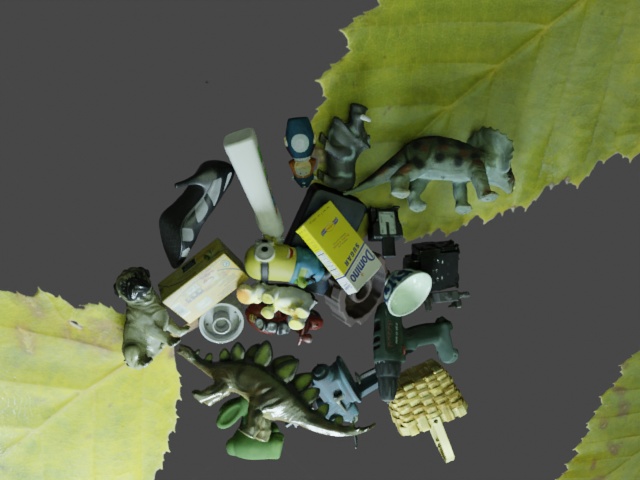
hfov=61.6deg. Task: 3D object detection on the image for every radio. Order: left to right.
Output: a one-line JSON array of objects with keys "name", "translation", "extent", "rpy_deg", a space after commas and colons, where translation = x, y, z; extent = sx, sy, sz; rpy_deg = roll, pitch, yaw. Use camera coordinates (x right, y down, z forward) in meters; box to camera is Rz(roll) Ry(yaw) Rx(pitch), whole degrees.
[{"name": "radio", "translation": [-0.002, -0.004, 1.198], "extent": [0.131, 0.073, 0.229], "rpy_deg": [22, 100, -17]}]

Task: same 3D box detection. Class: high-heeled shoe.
[{"name": "high-heeled shoe", "translation": [-0.257, -0.056, 1.147], "extent": [0.145, 0.086, 0.248], "rpy_deg": [-23, 142, -42]}]

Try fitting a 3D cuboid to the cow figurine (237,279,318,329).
[{"name": "cow figurine", "translation": [-0.092, 0.121, 1.169], "extent": [0.167, 0.098, 0.068], "rpy_deg": [22, 126, 8]}]

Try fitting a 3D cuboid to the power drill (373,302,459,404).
[{"name": "power drill", "translation": [0.218, 0.259, 1.267], "extent": [0.207, 0.086, 0.232], "rpy_deg": [0, 70, -17]}]

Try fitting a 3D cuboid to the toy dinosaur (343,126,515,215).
[{"name": "toy dinosaur", "translation": [0.260, -0.164, 1.175], "extent": [0.405, 0.131, 0.192], "rpy_deg": [7, 67, -4]}]

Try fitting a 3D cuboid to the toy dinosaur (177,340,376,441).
[{"name": "toy dinosaur", "translation": [-0.114, 0.344, 1.203], "extent": [0.472, 0.105, 0.198], "rpy_deg": [29, 77, 9]}]

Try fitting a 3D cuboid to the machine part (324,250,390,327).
[{"name": "machine part", "translation": [0.085, 0.105, 1.215], "extent": [0.179, 0.056, 0.179], "rpy_deg": [-26, 128, -38]}]

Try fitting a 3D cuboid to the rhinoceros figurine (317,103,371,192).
[{"name": "rhinoceros figurine", "translation": [0.055, -0.196, 1.147], "extent": [0.112, 0.073, 0.190], "rpy_deg": [7, 106, -13]}]

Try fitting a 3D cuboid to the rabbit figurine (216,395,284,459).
[{"name": "rabbit figurine", "translation": [-0.166, 0.424, 1.294], "extent": [0.159, 0.121, 0.170], "rpy_deg": [3, 89, -6]}]

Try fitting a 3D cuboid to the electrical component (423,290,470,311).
[{"name": "electrical component", "translation": [0.305, 0.148, 1.315], "extent": [0.102, 0.078, 0.045], "rpy_deg": [-4, 84, -17]}]

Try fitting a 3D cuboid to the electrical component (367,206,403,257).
[{"name": "electrical component", "translation": [0.148, -0.017, 1.211], "extent": [0.075, 0.048, 0.119], "rpy_deg": [-5, 79, -12]}]

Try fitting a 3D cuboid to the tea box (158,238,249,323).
[{"name": "tea box", "translation": [-0.252, 0.089, 1.163], "extent": [0.169, 0.068, 0.098], "rpy_deg": [-37, 130, 0]}]

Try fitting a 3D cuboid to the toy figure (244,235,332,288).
[{"name": "toy figure", "translation": [-0.067, 0.053, 1.120], "extent": [0.180, 0.082, 0.089], "rpy_deg": [14, 102, -17]}]

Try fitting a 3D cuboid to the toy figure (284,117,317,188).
[{"name": "toy figure", "translation": [-0.041, -0.182, 1.142], "extent": [0.064, 0.058, 0.154], "rpy_deg": [5, 113, 27]}]

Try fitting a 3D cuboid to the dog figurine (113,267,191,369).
[{"name": "dog figurine", "translation": [-0.402, 0.170, 1.165], "extent": [0.172, 0.121, 0.190], "rpy_deg": [-38, 97, -1]}]

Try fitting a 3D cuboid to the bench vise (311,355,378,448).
[{"name": "bench vise", "translation": [0.092, 0.358, 1.309], "extent": [0.241, 0.129, 0.223], "rpy_deg": [-28, 114, 2]}]

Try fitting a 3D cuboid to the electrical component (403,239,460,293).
[{"name": "electrical component", "translation": [0.264, 0.065, 1.283], "extent": [0.134, 0.058, 0.114], "rpy_deg": [-8, 107, -10]}]

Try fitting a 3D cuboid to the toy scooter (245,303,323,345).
[{"name": "toy scooter", "translation": [-0.076, 0.188, 1.208], "extent": [0.184, 0.135, 0.075], "rpy_deg": [10, 107, -14]}]
